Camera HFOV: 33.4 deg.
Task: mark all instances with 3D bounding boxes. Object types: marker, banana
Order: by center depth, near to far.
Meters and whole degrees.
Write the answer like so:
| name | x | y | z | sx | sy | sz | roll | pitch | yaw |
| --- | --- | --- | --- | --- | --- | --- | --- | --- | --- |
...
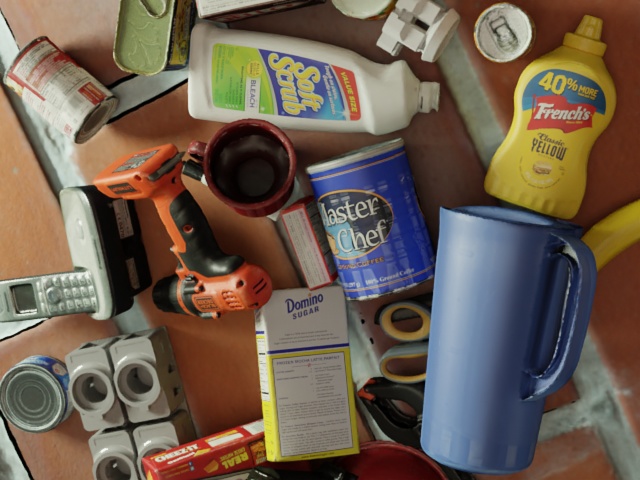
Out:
| name | x | y | z | sx | sy | sz | roll | pitch | yaw |
| --- | --- | --- | --- | --- | --- | --- | --- | --- | --- |
| banana | 0.319 | -0.009 | 1.040 | 0.198 | 0.037 | 0.069 | -18 | 62 | 14 |
| marker | -0.095 | -0.055 | 1.140 | 0.121 | 0.020 | 0.020 | 27 | 104 | 6 |

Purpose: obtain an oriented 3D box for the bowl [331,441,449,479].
| name | x | y | z | sx | sy | sz | roll | pitch | yaw |
| --- | --- | --- | --- | --- | --- | --- | --- | --- | --- |
| bowl | 0.068 | 0.302 | 1.151 | 0.162 | 0.055 | 0.162 | 2 | 101 | 12 |

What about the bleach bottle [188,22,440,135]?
| name | x | y | z | sx | sy | sz | roll | pitch | yaw |
| --- | --- | --- | --- | --- | --- | --- | --- | --- | --- |
| bleach bottle | -0.004 | -0.161 | 1.080 | 0.251 | 0.068 | 0.102 | 5 | 102 | 9 |

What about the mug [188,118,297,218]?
| name | x | y | z | sx | sy | sz | roll | pitch | yaw |
| --- | --- | --- | --- | --- | --- | --- | --- | --- | --- |
| mug | -0.079 | -0.072 | 1.090 | 0.117 | 0.081 | 0.093 | 18 | 82 | 5 |

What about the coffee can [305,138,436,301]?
| name | x | y | z | sx | sy | sz | roll | pitch | yaw |
| --- | --- | --- | --- | --- | --- | --- | --- | --- | --- |
| coffee can | 0.053 | -0.021 | 1.071 | 0.103 | 0.102 | 0.140 | -15 | 97 | 14 |

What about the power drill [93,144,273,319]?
| name | x | y | z | sx | sy | sz | roll | pitch | yaw |
| --- | --- | --- | --- | --- | --- | --- | --- | --- | --- |
| power drill | -0.150 | -0.002 | 1.090 | 0.185 | 0.057 | 0.187 | -9 | 121 | 47 |

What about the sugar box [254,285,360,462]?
| name | x | y | z | sx | sy | sz | roll | pitch | yaw |
| --- | --- | --- | --- | --- | --- | --- | --- | --- | --- |
| sugar box | -0.015 | 0.138 | 1.110 | 0.093 | 0.048 | 0.176 | -3 | 83 | -18 |

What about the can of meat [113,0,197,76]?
| name | x | y | z | sx | sy | sz | roll | pitch | yaw |
| --- | --- | --- | --- | --- | --- | --- | --- | --- | --- |
| can of meat | -0.165 | -0.222 | 1.091 | 0.057 | 0.084 | 0.102 | 12 | 102 | 10 |

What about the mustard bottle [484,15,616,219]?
| name | x | y | z | sx | sy | sz | roll | pitch | yaw |
| --- | --- | --- | --- | --- | --- | --- | --- | --- | --- |
| mustard bottle | 0.233 | -0.123 | 1.037 | 0.096 | 0.058 | 0.192 | 19 | 103 | 8 |

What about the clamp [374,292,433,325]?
| name | x | y | z | sx | sy | sz | roll | pitch | yaw |
| --- | --- | --- | --- | --- | --- | --- | --- | --- | --- |
| clamp | 0.181 | 0.072 | 1.094 | 0.164 | 0.036 | 0.210 | 46 | 109 | 0 |

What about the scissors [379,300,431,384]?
| name | x | y | z | sx | sy | sz | roll | pitch | yaw |
| --- | --- | --- | --- | --- | --- | --- | --- | --- | --- |
| scissors | 0.147 | 0.088 | 1.079 | 0.202 | 0.016 | 0.096 | -21 | 96 | 18 |

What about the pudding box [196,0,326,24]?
| name | x | y | z | sx | sy | sz | roll | pitch | yaw |
| --- | --- | --- | --- | --- | --- | --- | --- | --- | --- |
| pudding box | -0.059 | -0.245 | 1.061 | 0.113 | 0.090 | 0.039 | -11 | 97 | 13 |

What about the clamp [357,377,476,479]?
| name | x | y | z | sx | sy | sz | roll | pitch | yaw |
| --- | --- | --- | --- | --- | --- | --- | --- | --- | --- |
| clamp | 0.124 | 0.187 | 1.117 | 0.171 | 0.039 | 0.120 | 34 | 114 | 8 |

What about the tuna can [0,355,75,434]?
| name | x | y | z | sx | sy | sz | roll | pitch | yaw |
| --- | --- | --- | --- | --- | --- | --- | --- | --- | --- |
| tuna can | -0.324 | 0.178 | 1.224 | 0.086 | 0.033 | 0.086 | 2 | 100 | 12 |

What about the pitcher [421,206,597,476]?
| name | x | y | z | sx | sy | sz | roll | pitch | yaw |
| --- | --- | --- | --- | --- | --- | --- | --- | --- | --- |
| pitcher | 0.169 | 0.092 | 0.996 | 0.145 | 0.149 | 0.243 | 8 | 97 | 10 |

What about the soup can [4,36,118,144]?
| name | x | y | z | sx | sy | sz | roll | pitch | yaw |
| --- | --- | --- | --- | --- | --- | --- | --- | --- | --- |
| soup can | -0.275 | -0.159 | 1.135 | 0.102 | 0.068 | 0.068 | 40 | 105 | 2 |

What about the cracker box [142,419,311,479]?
| name | x | y | z | sx | sy | sz | roll | pitch | yaw |
| --- | --- | --- | --- | --- | --- | --- | --- | --- | --- |
| cracker box | -0.082 | 0.312 | 1.142 | 0.164 | 0.072 | 0.214 | -16 | 98 | -21 |

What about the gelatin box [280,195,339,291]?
| name | x | y | z | sx | sy | sz | roll | pitch | yaw |
| --- | --- | --- | --- | --- | --- | --- | --- | --- | --- |
| gelatin box | -0.007 | 0.001 | 1.103 | 0.030 | 0.073 | 0.089 | -20 | 95 | 15 |
